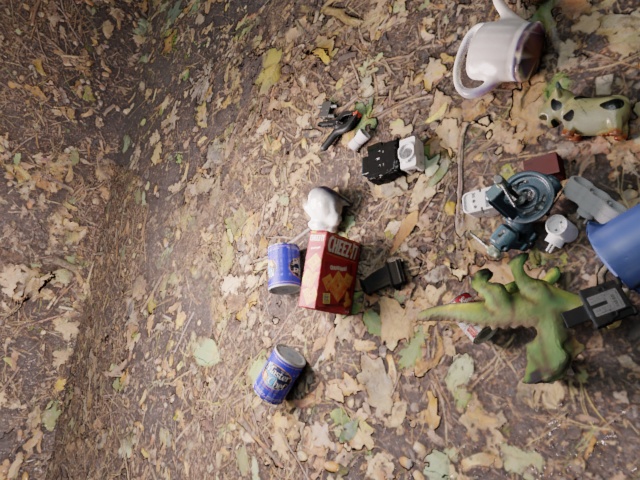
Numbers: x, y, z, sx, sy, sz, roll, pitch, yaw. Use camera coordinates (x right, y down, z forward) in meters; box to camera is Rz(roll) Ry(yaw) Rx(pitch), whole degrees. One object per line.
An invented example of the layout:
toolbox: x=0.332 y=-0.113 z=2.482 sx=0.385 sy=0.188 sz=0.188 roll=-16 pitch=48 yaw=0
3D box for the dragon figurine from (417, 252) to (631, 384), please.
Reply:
dragon figurine: x=0.409 y=0.172 z=1.047 sx=0.407 sy=0.120 sz=0.249 roll=-29 pitch=45 yaw=20

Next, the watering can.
watering can: x=0.466 y=-0.521 z=1.313 sx=0.226 sy=0.103 sz=0.348 roll=21 pitch=90 yaw=44

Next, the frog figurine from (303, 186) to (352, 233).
frog figurine: x=0.005 y=-0.079 z=1.564 sx=0.138 sy=0.121 sz=0.160 roll=29 pitch=83 yaw=25
